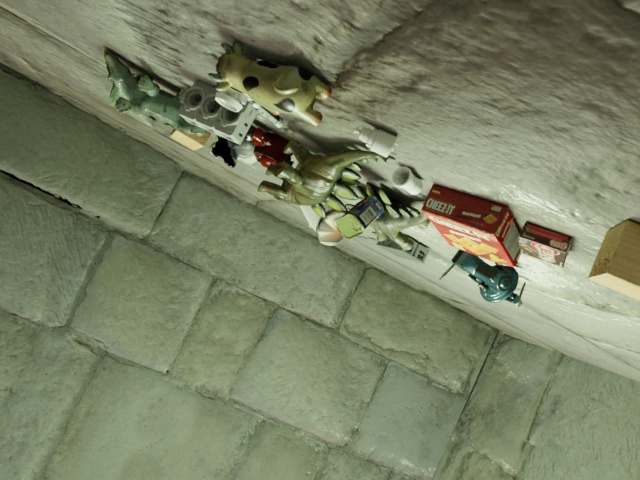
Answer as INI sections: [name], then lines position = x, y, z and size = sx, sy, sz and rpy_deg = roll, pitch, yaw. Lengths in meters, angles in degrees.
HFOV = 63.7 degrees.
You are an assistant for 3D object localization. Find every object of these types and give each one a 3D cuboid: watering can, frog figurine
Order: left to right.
[frog figurine]
position = -0.210, -0.267, 1.430
size = 0.138, 0.121, 0.161
rpy_deg = 11, -158, 39
[watering can]
position = 0.005, -0.077, 1.522
size = 0.340, 0.104, 0.228
rpy_deg = 82, 162, -57
